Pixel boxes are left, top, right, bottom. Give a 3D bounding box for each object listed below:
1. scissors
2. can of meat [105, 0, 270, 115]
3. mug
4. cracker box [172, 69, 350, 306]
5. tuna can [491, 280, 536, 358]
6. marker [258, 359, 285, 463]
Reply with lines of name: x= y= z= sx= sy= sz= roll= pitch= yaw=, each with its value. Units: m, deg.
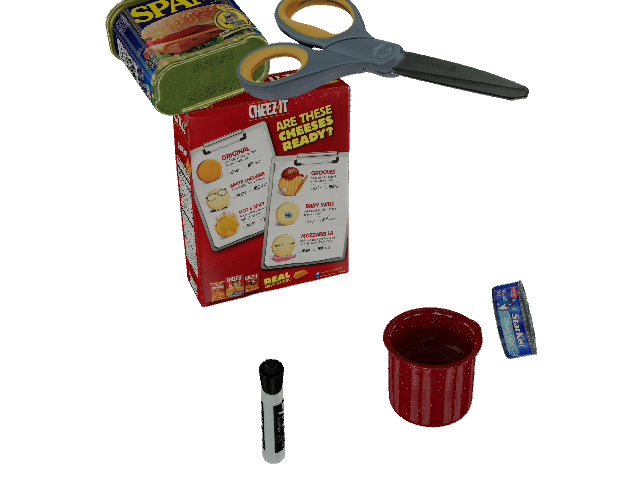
scissors: x=0.021 y=-0.096 z=0.622 sx=0.202 sy=0.096 sz=0.016 roll=42 pitch=-10 yaw=45
can of meat: x=-0.100 y=-0.148 z=0.814 sx=0.102 sy=0.084 sz=0.057 roll=-23 pitch=-36 yaw=-19
mug: x=0.115 y=0.119 z=1.031 sx=0.093 sy=0.081 sz=0.117 roll=26 pitch=43 yaw=36
cracker box: x=-0.057 y=-0.054 z=1.060 sx=0.164 sy=0.214 sz=0.072 roll=-13 pitch=33 yaw=-19
tuna can: x=0.220 y=0.090 z=1.213 sx=0.034 sy=0.086 sz=0.086 roll=-13 pitch=-3 yaw=14
marker: x=-0.037 y=0.134 z=0.834 sx=0.020 sy=0.020 sz=0.121 roll=0 pitch=-44 yaw=-1
